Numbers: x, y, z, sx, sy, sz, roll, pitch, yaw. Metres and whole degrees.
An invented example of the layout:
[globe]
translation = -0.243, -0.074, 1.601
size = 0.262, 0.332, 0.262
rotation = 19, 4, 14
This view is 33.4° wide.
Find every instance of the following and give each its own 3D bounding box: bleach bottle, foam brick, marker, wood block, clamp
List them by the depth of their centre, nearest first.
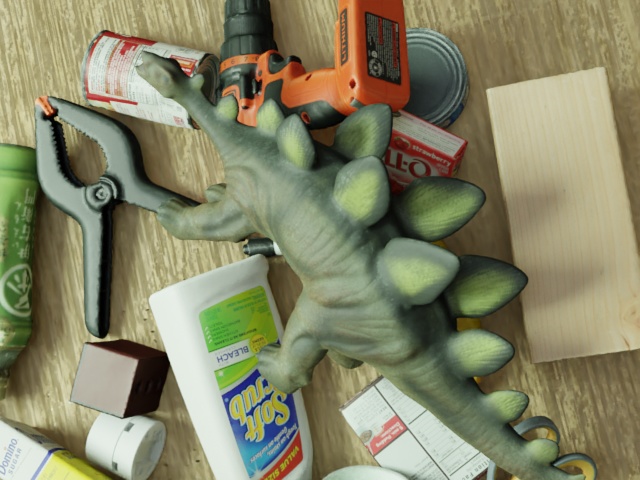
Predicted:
[wood block]
translation = 0.190, -0.016, 0.813
size = 0.091, 0.090, 0.206
rotation = -10, 84, 13
[bleach bottle]
translation = -0.050, 0.145, 0.864
size = 0.102, 0.068, 0.251
rotation = -20, 88, -33
[foam brick]
translation = -0.165, 0.115, 0.893
size = 0.051, 0.078, 0.053
rotation = 15, 91, 13
[marker]
translation = -0.006, 0.001, 0.894
size = 0.121, 0.020, 0.020
rotation = -7, 84, 13
[clamp]
translation = -0.188, -0.030, 0.923
size = 0.164, 0.036, 0.210
rotation = -41, 86, 7

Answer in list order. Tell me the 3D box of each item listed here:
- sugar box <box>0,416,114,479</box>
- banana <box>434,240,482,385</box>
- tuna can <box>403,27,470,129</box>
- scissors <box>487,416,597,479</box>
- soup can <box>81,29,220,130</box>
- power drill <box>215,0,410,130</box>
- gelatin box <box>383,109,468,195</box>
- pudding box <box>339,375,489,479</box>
[sugar box]
translation = -0.198, 0.209, 0.883
size = 0.176, 0.093, 0.048
rotation = 31, 79, 14
[banana]
translation = 0.076, 0.026, 0.853
size = 0.069, 0.037, 0.198
rotation = -42, 91, -11
[tuna can]
translation = 0.080, -0.129, 0.877
size = 0.086, 0.033, 0.086
rotation = -1, 85, 13
[scissors]
translation = 0.142, 0.223, 0.837
size = 0.096, 0.016, 0.202
rotation = 19, 113, -16
[soup can]
translation = -0.143, -0.137, 0.913
size = 0.102, 0.068, 0.068
rotation = 14, 89, 14
[power drill]
translation = -0.014, -0.143, 0.847
size = 0.188, 0.057, 0.184
rotation = -18, 72, 49
[gelatin box]
translation = 0.067, -0.064, 0.855
size = 0.089, 0.073, 0.030
rotation = 27, 50, 14
[pudding box]
translation = 0.083, 0.152, 0.851
size = 0.090, 0.039, 0.113
rotation = -40, 80, 6
